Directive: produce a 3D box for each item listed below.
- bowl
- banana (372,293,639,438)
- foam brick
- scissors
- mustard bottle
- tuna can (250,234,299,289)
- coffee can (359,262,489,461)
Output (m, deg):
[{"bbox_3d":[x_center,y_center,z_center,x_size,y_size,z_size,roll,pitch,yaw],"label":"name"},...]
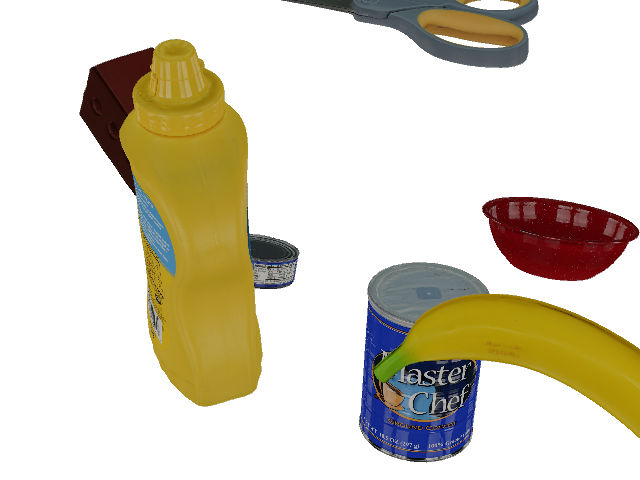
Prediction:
[{"bbox_3d":[0.246,0.001,1.116,0.162,0.055,0.162,6,18,-2],"label":"bowl"},{"bbox_3d":[0.131,0.073,0.573,0.198,0.070,0.037,18,12,14],"label":"banana"},{"bbox_3d":[-0.120,-0.082,0.727,0.051,0.078,0.053,-26,-19,-33],"label":"foam brick"},{"bbox_3d":[0.048,-0.152,0.673,0.202,0.016,0.096,25,48,30],"label":"scissors"},{"bbox_3d":[-0.064,-0.013,0.527,0.058,0.192,0.096,-13,44,-13],"label":"mustard bottle"},{"bbox_3d":[-0.067,0.022,1.121,0.086,0.034,0.086,9,16,-3],"label":"tuna can"},{"bbox_3d":[0.088,0.104,0.922,0.103,0.140,0.103,2,28,-1],"label":"coffee can"}]
